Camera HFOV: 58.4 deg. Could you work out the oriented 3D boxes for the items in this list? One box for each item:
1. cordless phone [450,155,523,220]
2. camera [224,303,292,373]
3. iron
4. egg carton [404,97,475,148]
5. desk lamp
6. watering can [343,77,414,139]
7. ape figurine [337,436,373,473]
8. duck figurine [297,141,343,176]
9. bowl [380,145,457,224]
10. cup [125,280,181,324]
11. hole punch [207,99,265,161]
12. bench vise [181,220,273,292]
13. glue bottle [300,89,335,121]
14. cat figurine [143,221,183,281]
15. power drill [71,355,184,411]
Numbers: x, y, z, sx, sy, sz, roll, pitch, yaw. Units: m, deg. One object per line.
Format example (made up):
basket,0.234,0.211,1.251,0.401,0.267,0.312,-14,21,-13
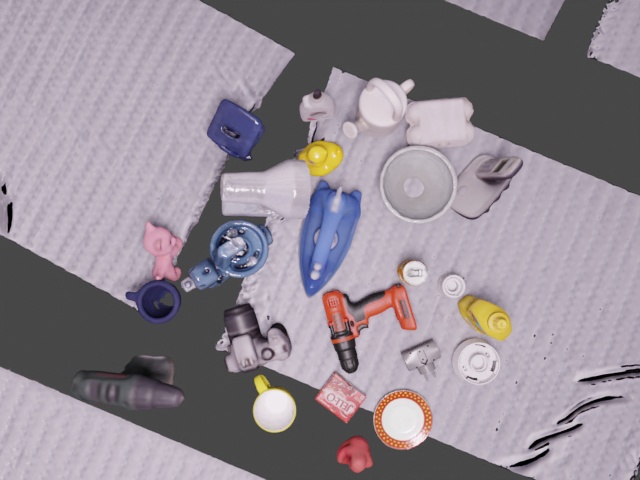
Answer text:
cordless phone,0.344,-0.115,1.189,0.094,0.185,0.147,36,89,1
camera,-0.145,0.204,1.226,0.143,0.101,0.137,-17,89,0
iron,0.011,0.004,1.209,0.118,0.141,0.258,15,89,1
egg carton,0.261,-0.254,1.249,0.150,0.069,0.107,-6,89,0
desk lamp,-0.117,-0.098,1.175,0.203,0.213,0.118,-1,89,0
watering can,0.125,-0.273,1.188,0.101,0.194,0.173,29,89,1
ape figurine,0.078,0.466,1.224,0.078,0.092,0.076,31,89,1
duck figurine,0.000,-0.182,1.241,0.104,0.086,0.077,-15,89,0
bowl,0.209,-0.117,1.244,0.167,0.074,0.167,0,89,0
cup,-0.349,0.128,1.231,0.117,0.095,0.092,11,89,1
hole punch,-0.182,-0.236,1.240,0.108,0.091,0.101,31,89,1
bench vise,-0.189,0.047,1.170,0.121,0.219,0.207,37,89,1
glue bottle,-0.006,-0.287,1.199,0.078,0.173,0.037,-11,89,0
cat figurine,-0.340,0.026,1.221,0.067,0.117,0.128,1,89,1
power drill,-0.369,0.293,1.171,0.229,0.208,0.076,3,89,0
